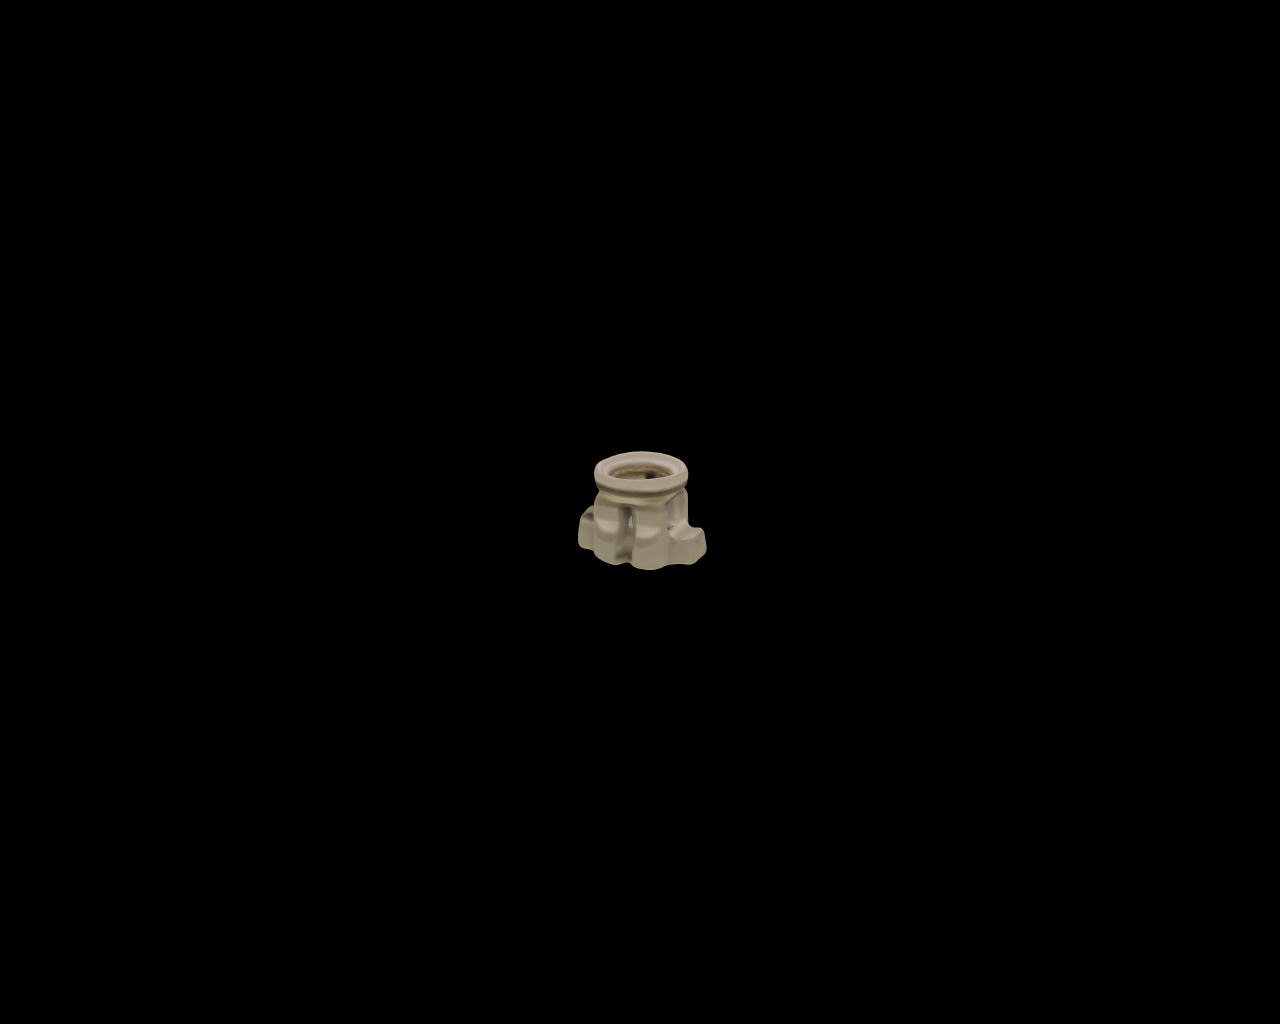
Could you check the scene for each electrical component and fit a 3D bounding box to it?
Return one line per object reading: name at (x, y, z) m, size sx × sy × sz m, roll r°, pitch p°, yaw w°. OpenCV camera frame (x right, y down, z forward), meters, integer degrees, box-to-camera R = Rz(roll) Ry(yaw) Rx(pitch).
electrical component at (0.001, -0.003, 0.650) m, size 0.078 × 0.056 × 0.058 m, roll 10°, pitch 24°, yaw 22°
